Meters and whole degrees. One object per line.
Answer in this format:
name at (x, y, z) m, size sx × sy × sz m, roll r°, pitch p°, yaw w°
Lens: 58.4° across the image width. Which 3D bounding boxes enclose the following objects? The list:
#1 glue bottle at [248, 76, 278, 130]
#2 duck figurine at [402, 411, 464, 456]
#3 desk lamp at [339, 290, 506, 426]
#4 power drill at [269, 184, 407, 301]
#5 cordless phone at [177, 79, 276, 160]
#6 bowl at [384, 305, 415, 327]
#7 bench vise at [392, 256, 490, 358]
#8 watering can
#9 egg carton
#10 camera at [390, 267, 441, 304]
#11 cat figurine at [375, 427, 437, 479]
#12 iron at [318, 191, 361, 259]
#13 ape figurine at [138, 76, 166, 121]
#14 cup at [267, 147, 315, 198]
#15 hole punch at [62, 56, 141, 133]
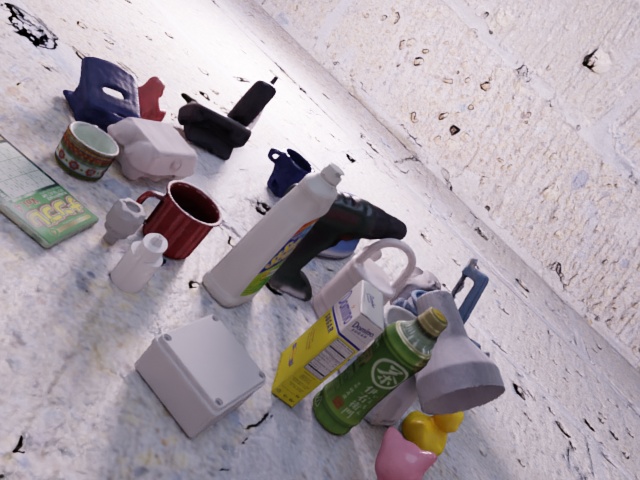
glue bottle at (-0.153, -0.311, 1.326) m, size 0.037 × 0.173 × 0.078 m, roll 48°, pitch 22°, yaw 12°
duck figurine at (0.187, 0.292, 0.912) m, size 0.105 × 0.086 × 0.077 m, roll 18°, pitch 32°, yaw -47°
desk lamp at (0.145, 0.190, 0.856) m, size 0.118 × 0.213 × 0.202 m, roll 23°, pitch 29°, yaw -42°
power drill at (0.009, 0.003, 0.972) m, size 0.230 × 0.208 × 0.075 m, roll 27°, pitch 26°, yaw -35°
cordless phone at (-0.188, -0.271, 1.174) m, size 0.148 × 0.185 × 0.094 m, roll 21°, pitch 30°, yaw -44°
bowl at (0.154, 0.203, 1.037) m, size 0.168 × 0.074 × 0.167 m, roll 36°, pitch 22°, yaw -17°
bench vise at (0.276, 0.150, 1.151) m, size 0.207 × 0.219 × 0.121 m, roll 41°, pitch 21°, yaw -4°
watering can at (0.082, 0.068, 1.000) m, size 0.101 × 0.194 × 0.172 m, roll 27°, pitch 26°, yaw -35°
egg carton at (-0.275, -0.145, 0.944) m, size 0.107 × 0.069 × 0.151 m, roll 49°, pitch 22°, yaw 14°
camera at (0.235, 0.119, 1.299) m, size 0.143 × 0.100 × 0.137 m, roll 36°, pitch 22°, yaw -16°
cat figurine at (0.094, 0.299, 0.692) m, size 0.067 × 0.117 × 0.127 m, roll 34°, pitch 23°, yaw -23°
iron at (0.045, -0.045, 1.218) m, size 0.259 × 0.141 × 0.118 m, roll 11°, pitch 38°, yaw -54°
ape figurine at (-0.317, -0.261, 1.058) m, size 0.078 × 0.092 × 0.076 m, roll 45°, pitch 21°, yaw 4°
cup at (-0.082, -0.145, 1.247) m, size 0.118 × 0.095 × 0.091 m, roll 26°, pitch 27°, yaw -36°
hole punch at (-0.350, -0.234, 0.949) m, size 0.109 × 0.091 × 0.101 m, roll 11°, pitch 38°, yaw -53°
